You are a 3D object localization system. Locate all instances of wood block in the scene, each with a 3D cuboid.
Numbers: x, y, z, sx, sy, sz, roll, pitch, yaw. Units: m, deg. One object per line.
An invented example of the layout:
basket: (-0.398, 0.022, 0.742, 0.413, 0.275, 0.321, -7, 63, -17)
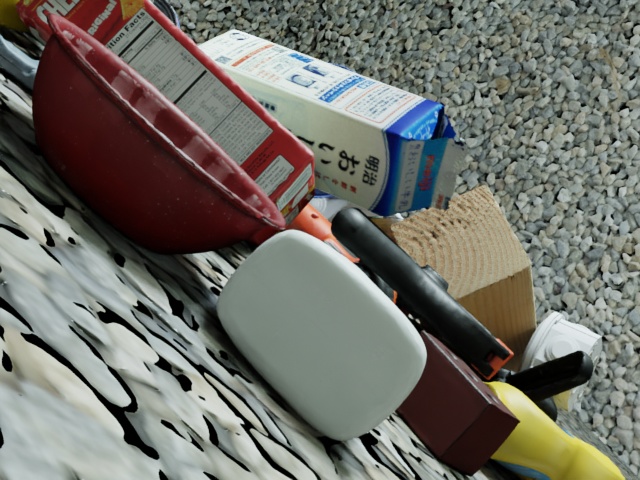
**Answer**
wood block: (0.134, 0.054, 0.950, 0.206, 0.091, 0.090, 67, -1, -58)

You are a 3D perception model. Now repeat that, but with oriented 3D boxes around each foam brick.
foam brick: (0.085, 0.109, 0.717, 0.078, 0.051, 0.053, 47, 6, 38)

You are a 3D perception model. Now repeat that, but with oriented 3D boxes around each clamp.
clamp: (0.069, 0.034, 0.774, 0.171, 0.039, 0.120, 42, 9, 10)
clamp: (0.159, 0.127, 0.894, 0.165, 0.036, 0.210, 8, -27, 29)

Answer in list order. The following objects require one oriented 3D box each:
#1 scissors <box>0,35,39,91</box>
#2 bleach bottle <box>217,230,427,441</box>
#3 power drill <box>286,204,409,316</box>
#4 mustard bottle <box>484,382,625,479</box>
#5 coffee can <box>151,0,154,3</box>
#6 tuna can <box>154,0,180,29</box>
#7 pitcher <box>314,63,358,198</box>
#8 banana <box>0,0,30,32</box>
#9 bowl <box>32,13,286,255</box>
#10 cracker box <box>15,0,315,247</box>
scissors: (-0.187, -0.113, 0.642, 0.201, 0.016, 0.096, 40, 4, -32)
bleach bottle: (0.011, 0.046, 0.612, 0.102, 0.068, 0.250, 45, 3, 6)
power drill: (-0.006, 0.001, 0.899, 0.188, 0.057, 0.184, 47, 4, 17)
mustard bottle: (0.158, 0.157, 0.834, 0.096, 0.058, 0.191, 21, -12, 47)
coffee can: (-0.228, -0.249, 0.963, 0.140, 0.103, 0.102, 46, 6, 31)
tuna can: (-0.194, -0.227, 1.147, 0.086, 0.086, 0.034, 43, 4, -4)
pitcher: (-0.029, -0.122, 1.155, 0.149, 0.145, 0.243, 64, -14, -19)
banana: (-0.202, -0.175, 0.737, 0.037, 0.069, 0.197, 45, 5, 9)
bowl: (-0.094, -0.043, 0.553, 0.162, 0.055, 0.162, 43, 5, -5)
cracker box: (-0.101, -0.093, 0.758, 0.214, 0.072, 0.164, 43, -4, 4)
